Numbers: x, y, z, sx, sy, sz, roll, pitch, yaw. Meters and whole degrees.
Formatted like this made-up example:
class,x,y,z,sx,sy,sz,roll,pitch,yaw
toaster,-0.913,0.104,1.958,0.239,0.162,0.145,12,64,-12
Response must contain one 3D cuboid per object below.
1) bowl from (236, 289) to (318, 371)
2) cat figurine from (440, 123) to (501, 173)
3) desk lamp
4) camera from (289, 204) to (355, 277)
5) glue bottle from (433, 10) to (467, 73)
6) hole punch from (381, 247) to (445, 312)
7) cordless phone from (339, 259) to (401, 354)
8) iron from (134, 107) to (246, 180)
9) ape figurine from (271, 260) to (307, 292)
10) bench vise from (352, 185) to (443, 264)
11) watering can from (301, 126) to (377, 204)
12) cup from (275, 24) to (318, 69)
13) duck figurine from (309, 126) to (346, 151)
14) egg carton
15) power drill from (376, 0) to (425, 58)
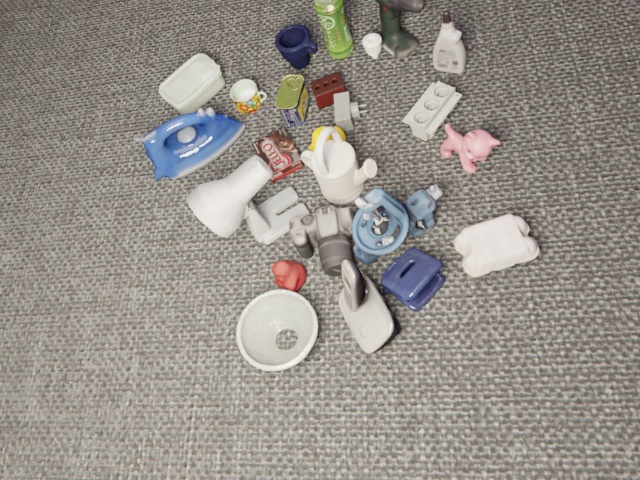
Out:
class,x,y,z,sx,sy,sz,roll,pitch,yaw
bowl,-0.078,0.188,1.150,0.167,0.075,0.167,-6,63,12
cat figurine,0.316,-0.206,1.216,0.127,0.118,0.067,38,79,27
desk lamp,-0.152,-0.080,1.222,0.203,0.214,0.117,-33,61,-3
camera,0.011,0.004,1.202,0.143,0.101,0.136,-13,62,8
glue bottle,0.295,-0.456,1.313,0.078,0.173,0.037,18,70,22
hole punch,0.179,0.072,1.130,0.100,0.091,0.109,38,79,27
cordless phone,0.082,0.122,1.077,0.094,0.185,0.147,-31,61,-1
iron,-0.317,-0.259,1.395,0.258,0.142,0.118,-29,61,0
ape figurine,-0.071,0.070,1.196,0.076,0.092,0.077,-20,61,5
bench vise,0.139,-0.063,1.133,0.121,0.220,0.207,36,78,27
watering can,0.038,-0.166,1.226,0.172,0.194,0.101,-3,64,13
cup,-0.048,-0.482,1.461,0.117,0.095,0.092,23,72,24
duck figurine,0.012,-0.230,1.326,0.077,0.086,0.105,33,77,26
egg carton,0.345,0.012,1.128,0.150,0.069,0.107,-19,61,5
power drill,0.179,-0.542,1.366,0.075,0.209,0.229,-38,61,-5
